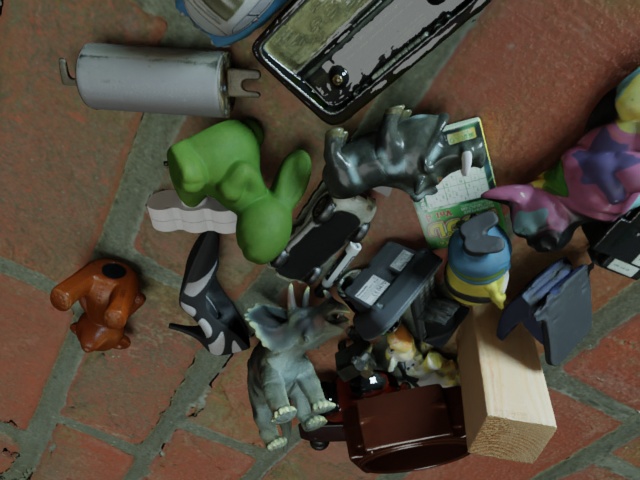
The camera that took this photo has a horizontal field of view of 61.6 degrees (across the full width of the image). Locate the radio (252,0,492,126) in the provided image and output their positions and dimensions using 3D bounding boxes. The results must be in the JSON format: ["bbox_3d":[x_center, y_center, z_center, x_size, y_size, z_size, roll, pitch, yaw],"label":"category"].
[{"bbox_3d":[0.053,-0.233,0.556,0.229,0.073,0.131,-34,115,30],"label":"radio"}]

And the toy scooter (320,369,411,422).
[{"bbox_3d":[0.078,0.267,0.934,0.135,0.075,0.184,10,147,-33],"label":"toy scooter"}]

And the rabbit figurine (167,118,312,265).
[{"bbox_3d":[-0.089,-0.055,0.674,0.170,0.159,0.121,59,156,2],"label":"rabbit figurine"}]

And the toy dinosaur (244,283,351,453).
[{"bbox_3d":[-0.068,0.226,0.895,0.131,0.192,0.404,-8,149,-24],"label":"toy dinosaur"}]

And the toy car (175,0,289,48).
[{"bbox_3d":[-0.087,-0.263,0.539,0.161,0.103,0.109,-36,114,28],"label":"toy car"}]

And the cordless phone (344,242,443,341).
[{"bbox_3d":[0.119,0.107,0.773,0.089,0.146,0.184,23,149,38],"label":"cordless phone"}]

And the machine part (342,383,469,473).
[{"bbox_3d":[0.147,0.312,0.867,0.202,0.087,0.200,-16,145,8],"label":"machine part"}]

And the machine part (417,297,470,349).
[{"bbox_3d":[0.180,0.117,0.780,0.084,0.039,0.138,-48,152,-1],"label":"machine part"}]

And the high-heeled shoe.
[{"bbox_3d":[-0.148,0.091,0.841,0.145,0.086,0.248,15,127,-17],"label":"high-heeled shoe"}]

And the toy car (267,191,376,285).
[{"bbox_3d":[-0.002,-0.002,0.749,0.073,0.056,0.201,28,133,-20],"label":"toy car"}]

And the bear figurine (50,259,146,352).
[{"bbox_3d":[-0.361,0.128,0.868,0.120,0.132,0.195,24,121,-7],"label":"bear figurine"}]

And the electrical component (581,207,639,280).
[{"bbox_3d":[0.408,-0.013,0.680,0.115,0.058,0.134,24,127,-7],"label":"electrical component"}]

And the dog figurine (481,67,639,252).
[{"bbox_3d":[0.299,-0.085,0.611,0.219,0.108,0.191,-7,87,39],"label":"dog figurine"}]

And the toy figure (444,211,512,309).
[{"bbox_3d":[0.204,0.027,0.704,0.089,0.082,0.180,13,160,24],"label":"toy figure"}]

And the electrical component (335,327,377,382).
[{"bbox_3d":[0.057,0.180,0.861,0.078,0.102,0.045,-25,114,16],"label":"electrical component"}]

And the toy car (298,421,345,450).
[{"bbox_3d":[0.061,0.349,1.014,0.202,0.053,0.089,-4,124,7],"label":"toy car"}]

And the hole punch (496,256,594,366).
[{"bbox_3d":[0.304,0.088,0.730,0.092,0.142,0.115,26,137,49],"label":"hole punch"}]

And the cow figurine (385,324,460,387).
[{"bbox_3d":[0.158,0.198,0.876,0.167,0.068,0.098,34,129,-18],"label":"cow figurine"}]

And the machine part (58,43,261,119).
[{"bbox_3d":[-0.189,-0.186,0.630,0.243,0.079,0.079,4,128,5],"label":"machine part"}]

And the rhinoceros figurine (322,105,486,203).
[{"bbox_3d":[0.094,-0.097,0.625,0.190,0.073,0.112,-10,92,10],"label":"rhinoceros figurine"}]
